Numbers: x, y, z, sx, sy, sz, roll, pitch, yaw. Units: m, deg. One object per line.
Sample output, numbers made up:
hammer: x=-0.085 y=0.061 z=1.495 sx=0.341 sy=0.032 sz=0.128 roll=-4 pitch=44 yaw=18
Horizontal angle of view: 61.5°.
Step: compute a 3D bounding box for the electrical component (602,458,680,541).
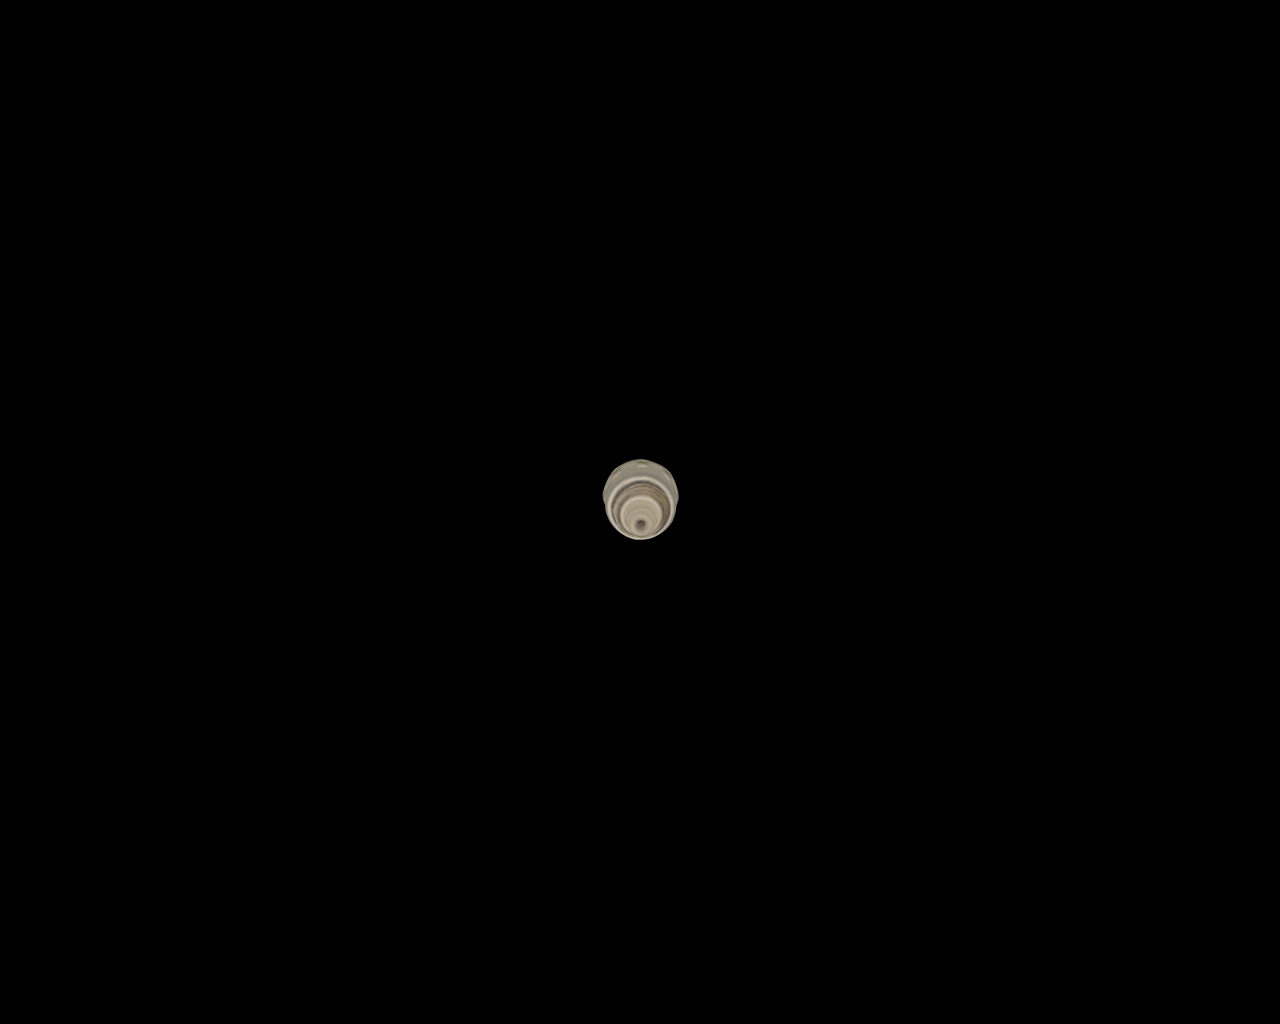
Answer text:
electrical component: x=0.001 y=-0.003 z=0.650 sx=0.048 sy=0.048 sz=0.062 roll=0 pitch=20 yaw=0
